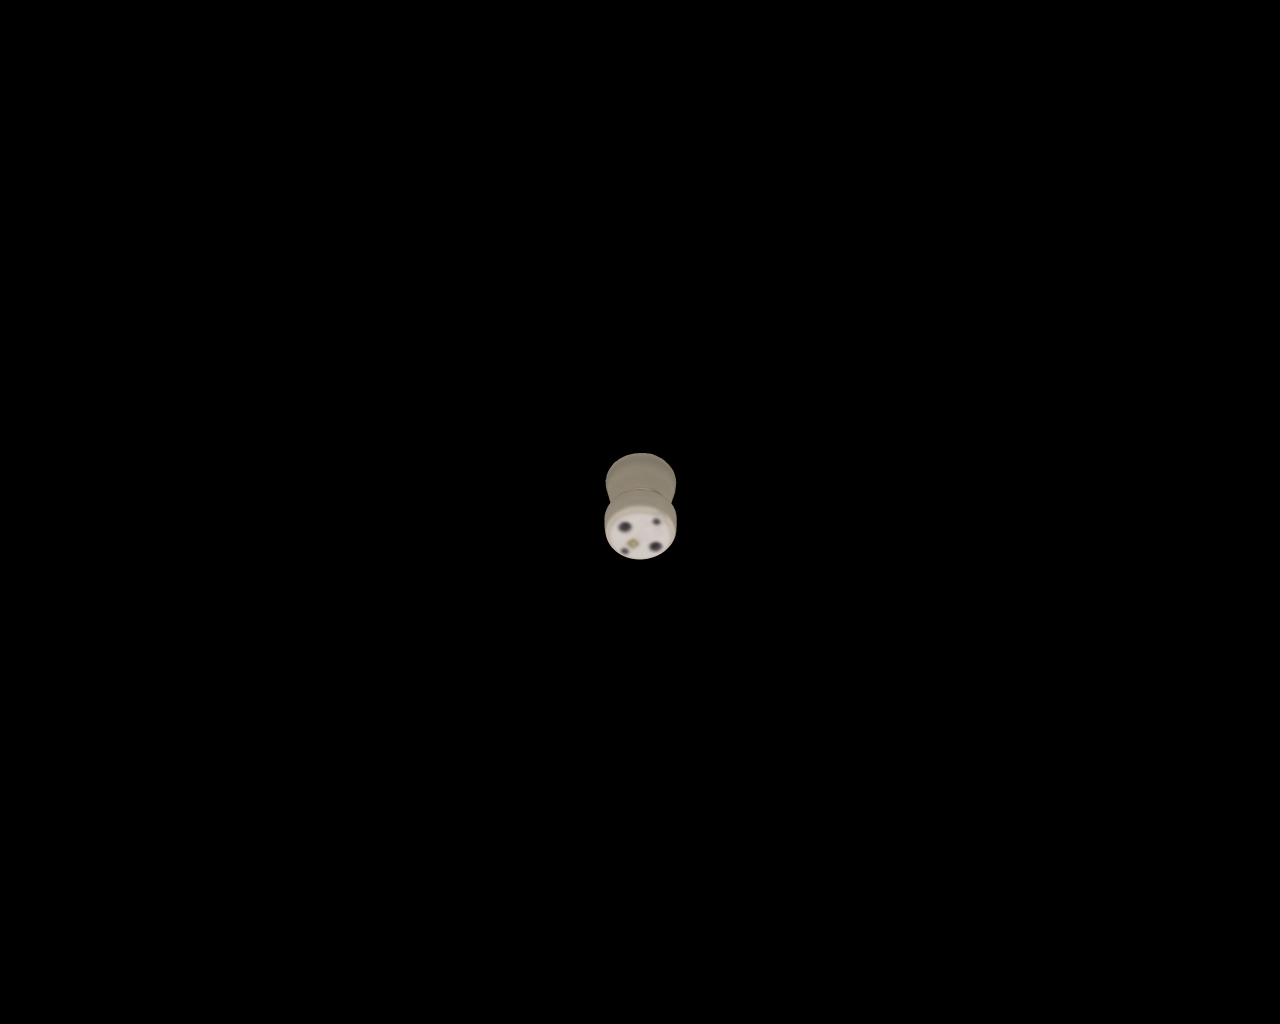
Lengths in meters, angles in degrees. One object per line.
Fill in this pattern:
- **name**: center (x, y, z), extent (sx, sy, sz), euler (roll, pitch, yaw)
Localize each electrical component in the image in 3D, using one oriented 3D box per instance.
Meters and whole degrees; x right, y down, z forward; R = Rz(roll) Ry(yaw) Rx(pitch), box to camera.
- **electrical component**: center (0.001, -0.003, 0.650), extent (0.045, 0.044, 0.055), euler (0, 39, 0)
